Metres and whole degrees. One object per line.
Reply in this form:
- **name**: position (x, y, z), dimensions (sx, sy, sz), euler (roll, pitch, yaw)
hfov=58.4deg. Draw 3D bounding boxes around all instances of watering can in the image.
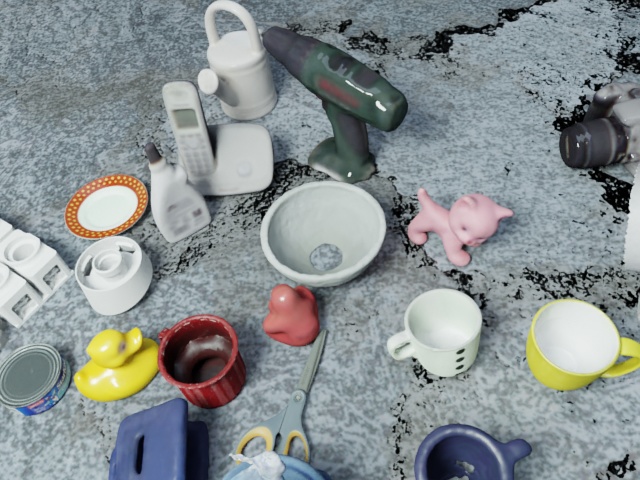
- **watering can**: position (-0.136, -0.297, 0.944), dimensions (0.101, 0.194, 0.173), euler (-1, 53, 7)

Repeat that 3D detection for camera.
- **camera**: position (0.423, -0.164, 0.837), dimensions (0.137, 0.101, 0.143), euler (-10, 53, -1)

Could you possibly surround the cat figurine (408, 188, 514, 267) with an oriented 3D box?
- **cat figurine**: position (0.181, -0.030, 0.754), dimensions (0.127, 0.118, 0.067), euler (28, 61, 25)

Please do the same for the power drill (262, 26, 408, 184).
- **power drill**: position (0.020, -0.188, 0.835), dimensions (0.229, 0.209, 0.076), euler (28, 61, 25)

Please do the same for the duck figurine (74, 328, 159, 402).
- **duck figurine**: position (-0.252, 0.143, 0.693), dimensions (0.105, 0.086, 0.077), euler (-28, 55, -14)

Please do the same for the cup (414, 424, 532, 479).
- **cup**: position (0.150, 0.237, 0.570), dimensions (0.118, 0.095, 0.091), euler (-20, 53, -8)

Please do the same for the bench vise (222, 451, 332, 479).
- **bench vise**: position (-0.063, 0.269, 0.491), dimensions (0.121, 0.220, 0.208), euler (24, 59, 23)

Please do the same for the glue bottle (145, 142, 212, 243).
- **glue bottle**: position (-0.207, -0.070, 0.794), dimensions (0.078, 0.173, 0.037), euler (-30, 55, -15)

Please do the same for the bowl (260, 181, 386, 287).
- **bowl**: position (0.007, 0.003, 0.776), dimensions (0.167, 0.075, 0.167), euler (-3, 53, 4)

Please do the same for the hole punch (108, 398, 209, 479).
- **hole punch**: position (-0.177, 0.236, 0.611), dimensions (0.101, 0.091, 0.108), euler (-9, 53, 0)

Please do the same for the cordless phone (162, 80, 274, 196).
- **cordless phone**: position (-0.148, -0.153, 0.843), dimensions (0.147, 0.185, 0.094), euler (-6, 53, 3)

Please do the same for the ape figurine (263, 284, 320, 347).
- **ape figurine**: position (-0.037, 0.086, 0.707), dimensions (0.078, 0.092, 0.076), euler (-28, 55, -14)

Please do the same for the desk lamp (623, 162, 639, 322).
- **desk lamp**: position (0.420, 0.021, 0.627), dimensions (0.202, 0.214, 0.118), euler (18, 57, 19)
